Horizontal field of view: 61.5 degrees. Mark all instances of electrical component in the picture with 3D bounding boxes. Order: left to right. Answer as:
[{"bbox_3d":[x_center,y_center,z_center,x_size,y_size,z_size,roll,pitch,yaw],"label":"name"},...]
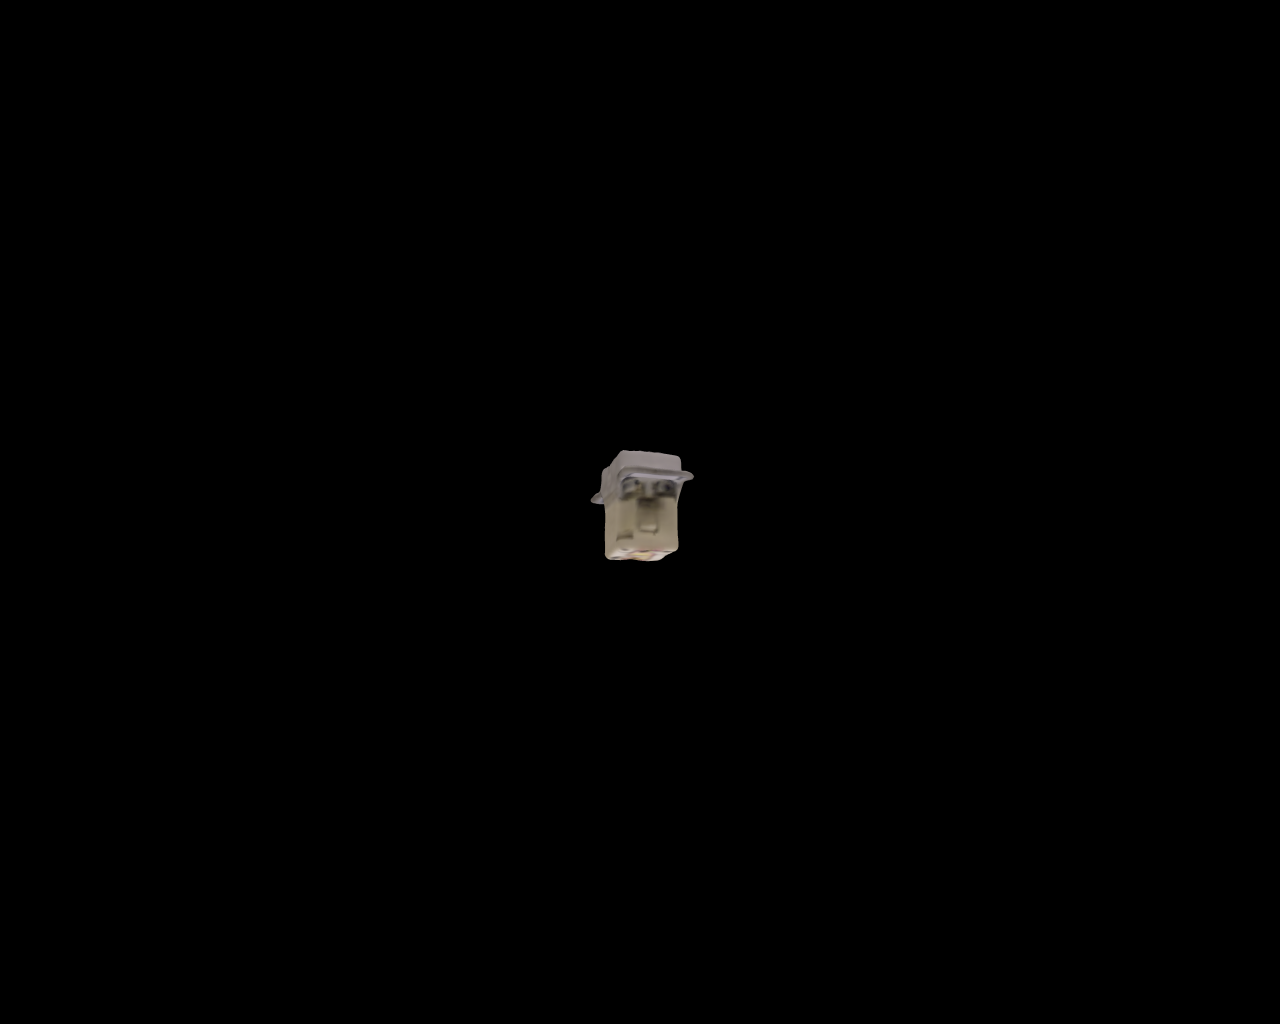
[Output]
[{"bbox_3d":[0.001,-0.003,0.650,0.042,0.064,0.081,4,-14,-15],"label":"electrical component"}]
